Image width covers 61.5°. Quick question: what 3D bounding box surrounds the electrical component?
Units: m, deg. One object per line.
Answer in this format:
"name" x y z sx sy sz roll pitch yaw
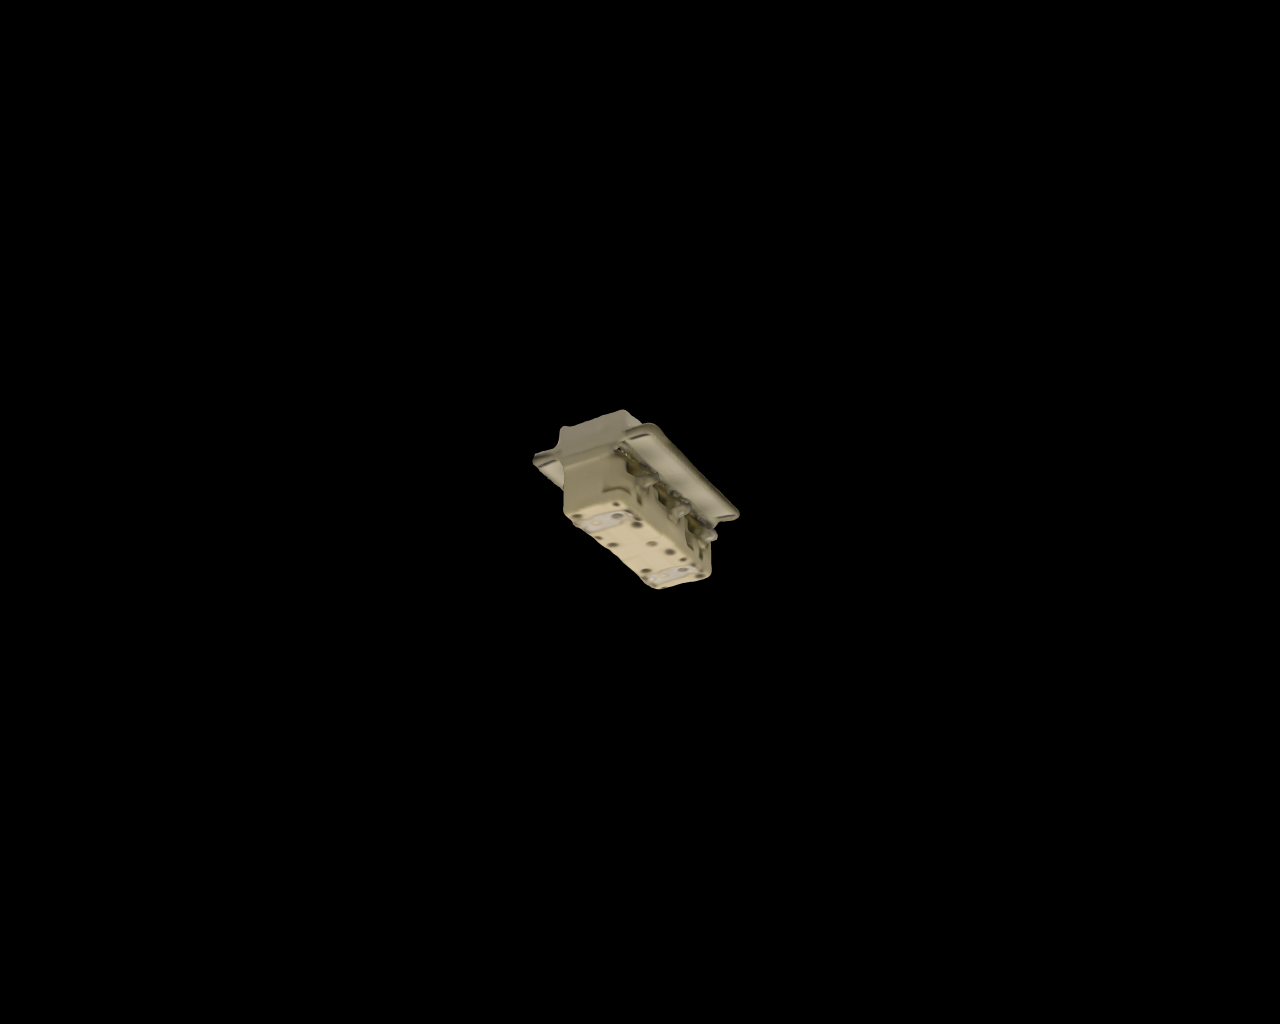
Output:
"electrical component" 0.001 -0.003 0.650 0.078 0.063 0.121 -14 -32 24
